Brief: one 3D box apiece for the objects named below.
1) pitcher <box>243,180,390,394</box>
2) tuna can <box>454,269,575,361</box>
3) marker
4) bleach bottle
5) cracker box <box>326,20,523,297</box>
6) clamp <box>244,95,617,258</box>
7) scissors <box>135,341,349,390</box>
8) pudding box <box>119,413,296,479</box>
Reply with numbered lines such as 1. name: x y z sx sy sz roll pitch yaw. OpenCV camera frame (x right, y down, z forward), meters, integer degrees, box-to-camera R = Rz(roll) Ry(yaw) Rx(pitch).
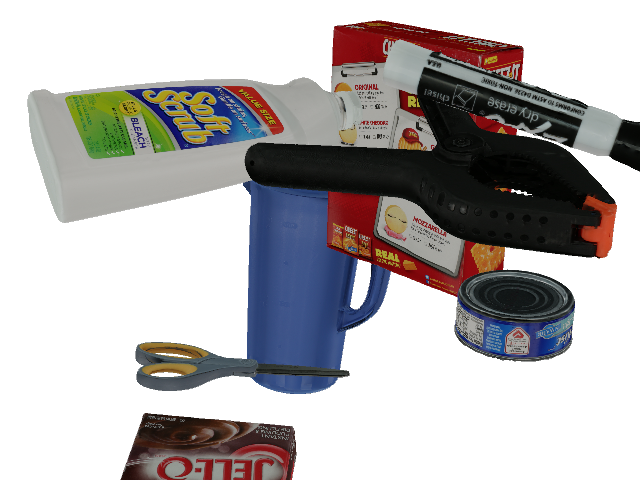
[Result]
1. pitcher: -0.012 0.046 1.193 0.144 0.243 0.149 -1 18 -18
2. tuna can: 0.142 0.053 0.778 0.086 0.034 0.086 0 23 0
3. marker: 0.083 -0.050 0.412 0.121 0.020 0.020 21 5 13
4. bleach bottle: -0.090 -0.086 0.826 0.250 0.102 0.068 -14 -32 -19
5. cracker box: 0.088 -0.076 0.947 0.164 0.214 0.071 21 28 40
6. clamp: 0.069 -0.039 0.612 0.164 0.036 0.210 -25 39 -29
7. scissors: -0.081 0.123 0.983 0.202 0.016 0.096 8 17 11
8. pudding box: -0.077 0.164 0.734 0.113 0.039 0.090 3 28 4
